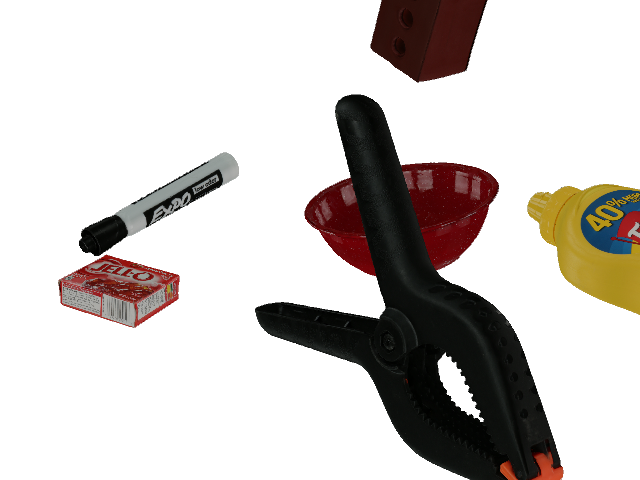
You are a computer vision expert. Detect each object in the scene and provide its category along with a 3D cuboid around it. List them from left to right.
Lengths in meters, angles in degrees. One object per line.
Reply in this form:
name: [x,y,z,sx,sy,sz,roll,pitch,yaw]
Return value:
gelatin box: [-0.190,0.046,1.010,0.089,0.030,0.073,15,25,23]
marker: [-0.101,-0.023,0.671,0.120,0.020,0.020,-33,21,-35]
bowl: [0.071,-0.013,0.890,0.162,0.055,0.162,-10,22,4]
clamp: [0.046,0.037,0.538,0.036,0.165,0.210,-13,42,-37]
foam brick: [0.076,-0.156,0.730,0.051,0.078,0.053,-22,49,-36]
mustard bottle: [0.207,0.009,0.662,0.096,0.058,0.192,-27,37,-30]
